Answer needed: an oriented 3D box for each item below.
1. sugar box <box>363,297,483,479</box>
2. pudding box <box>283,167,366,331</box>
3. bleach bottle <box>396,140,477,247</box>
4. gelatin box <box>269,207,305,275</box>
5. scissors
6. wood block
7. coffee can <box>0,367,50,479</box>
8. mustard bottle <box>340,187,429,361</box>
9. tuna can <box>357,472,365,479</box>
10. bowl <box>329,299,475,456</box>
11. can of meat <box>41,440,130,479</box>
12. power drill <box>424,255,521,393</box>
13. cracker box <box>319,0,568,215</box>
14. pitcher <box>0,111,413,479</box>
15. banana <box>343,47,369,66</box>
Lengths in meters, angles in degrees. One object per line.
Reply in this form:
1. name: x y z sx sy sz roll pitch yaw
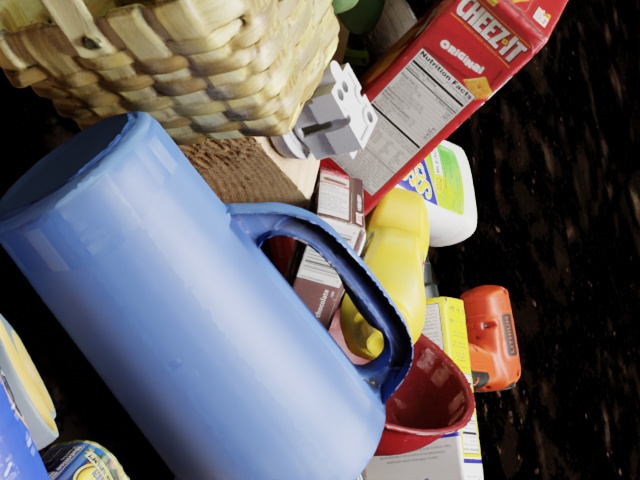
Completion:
1. sugar box: 0.079 0.140 0.876 0.048 0.093 0.176 15 67 -57
2. pudding box: -0.002 0.018 0.748 0.039 0.114 0.090 18 24 -7
3. bleach bottle: 0.050 -0.060 0.940 0.250 0.068 0.102 13 67 -54
4. gelatin box: -0.006 0.001 0.853 0.089 0.030 0.073 1 78 -59
5. scissors: -0.184 0.021 0.559 0.202 0.016 0.096 59 -11 15
6. wood block: -0.047 -0.120 0.776 0.090 0.091 0.206 48 40 -38
7. coffee can: -0.185 0.077 0.459 0.102 0.103 0.140 -37 110 -57
8. mustard bottle: 0.048 0.034 0.773 0.191 0.058 0.096 -72 177 -69
9. tuna can: 0.002 0.194 0.785 0.086 0.034 0.086 30 54 -51
10. bowl: 0.032 0.111 0.799 0.161 0.162 0.055 -20 140 -59
11. can of meat: -0.132 0.168 0.557 0.102 0.058 0.083 67 29 -16
12. power drill: 0.121 0.081 1.004 0.187 0.057 0.184 2 80 -55
13. cracker box: 0.089 -0.132 0.785 0.072 0.214 0.164 41 41 -6
14. pitcher: -0.067 0.043 0.624 0.242 0.145 0.149 56 49 -22
15. banana: 0.005 -0.199 0.915 0.037 0.069 0.198 77 8 -46
